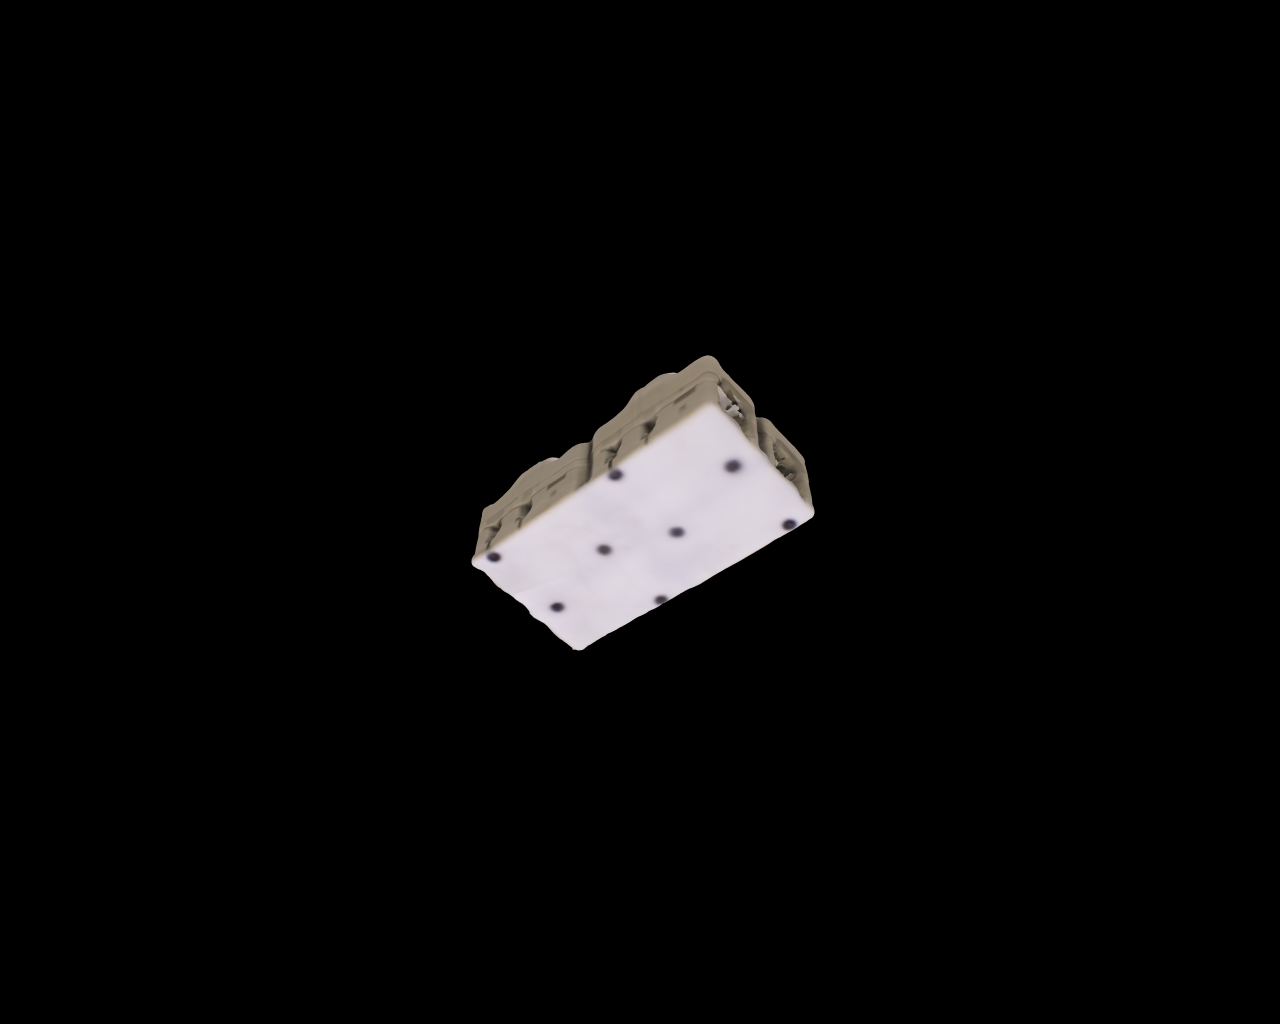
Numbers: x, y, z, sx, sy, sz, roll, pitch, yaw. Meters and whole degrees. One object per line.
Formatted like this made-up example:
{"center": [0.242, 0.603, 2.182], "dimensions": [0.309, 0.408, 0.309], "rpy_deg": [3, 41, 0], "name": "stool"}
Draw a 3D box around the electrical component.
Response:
{"center": [0.001, -0.003, 0.650], "dimensions": [0.186, 0.060, 0.105], "rpy_deg": [-33, -58, 24], "name": "electrical component"}
